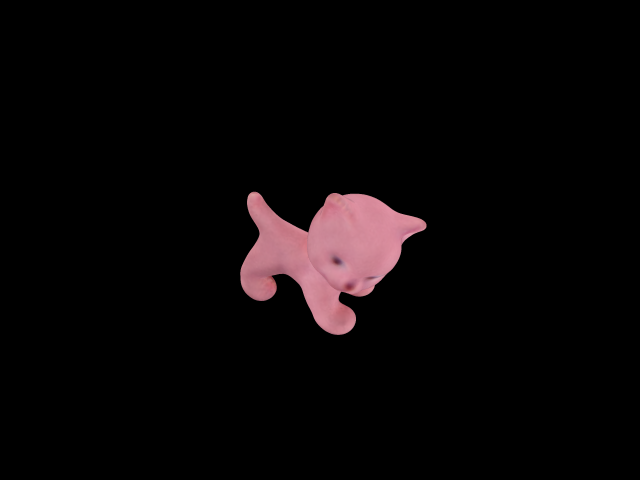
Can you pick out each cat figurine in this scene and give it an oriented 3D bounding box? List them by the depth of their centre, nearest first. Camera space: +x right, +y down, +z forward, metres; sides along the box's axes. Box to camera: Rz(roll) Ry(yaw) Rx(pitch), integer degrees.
[{"bbox_3d":[0.004,0.001,0.400,0.127,0.118,0.067,20,50,18],"label":"cat figurine"}]
